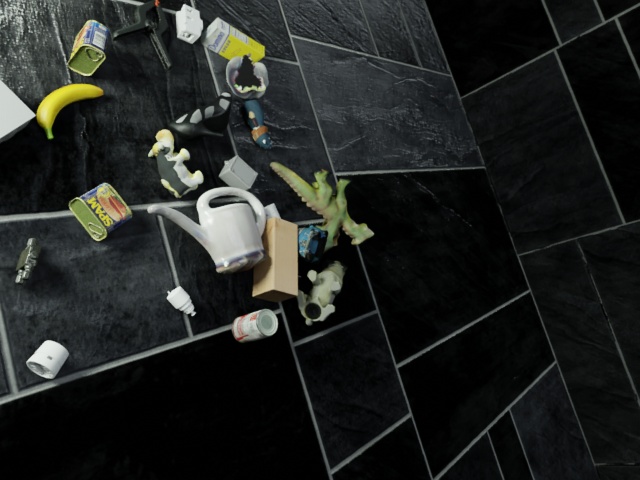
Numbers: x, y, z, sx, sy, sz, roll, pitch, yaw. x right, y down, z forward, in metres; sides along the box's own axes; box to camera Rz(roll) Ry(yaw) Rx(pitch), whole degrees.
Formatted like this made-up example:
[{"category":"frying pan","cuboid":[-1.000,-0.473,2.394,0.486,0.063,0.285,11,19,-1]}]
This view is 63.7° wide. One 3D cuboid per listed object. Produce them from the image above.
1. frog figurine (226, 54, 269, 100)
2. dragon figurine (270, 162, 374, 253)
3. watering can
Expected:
[{"category":"frog figurine","cuboid":[-0.222,-0.500,1.583,0.136,0.122,0.162,41,10,-16]},{"category":"dragon figurine","cuboid":[0.005,-0.081,1.611,0.408,0.121,0.246,14,70,-33]},{"category":"watering can","cuboid":[-0.255,-0.019,1.288,0.350,0.103,0.225,-16,84,-50]}]
